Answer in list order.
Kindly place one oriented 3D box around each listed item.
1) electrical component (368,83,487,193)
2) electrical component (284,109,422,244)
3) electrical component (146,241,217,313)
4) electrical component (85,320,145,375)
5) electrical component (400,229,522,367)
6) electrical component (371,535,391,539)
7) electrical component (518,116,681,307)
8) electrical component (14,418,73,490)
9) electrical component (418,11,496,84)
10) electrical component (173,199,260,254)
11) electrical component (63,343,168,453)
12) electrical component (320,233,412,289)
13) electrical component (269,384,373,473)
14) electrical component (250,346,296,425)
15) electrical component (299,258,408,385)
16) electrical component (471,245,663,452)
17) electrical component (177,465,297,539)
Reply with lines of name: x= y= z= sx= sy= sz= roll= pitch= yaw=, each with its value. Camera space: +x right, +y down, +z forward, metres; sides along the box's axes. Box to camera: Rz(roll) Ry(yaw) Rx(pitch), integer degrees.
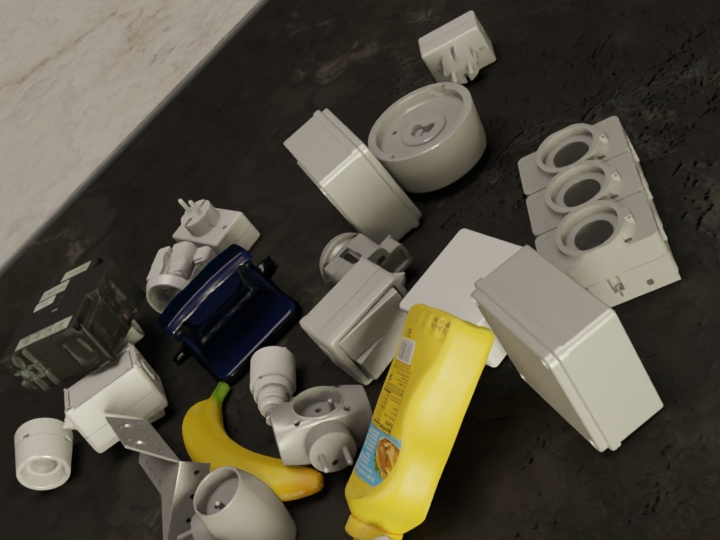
electrical component: x=0.069 y=-0.120 z=1.026 sx=0.108 sy=0.060 sz=0.108 roll=-22 pitch=38 yaw=18
electrical component: x=-0.007 y=-0.084 z=1.014 sx=0.056 sy=0.108 sz=0.108 roll=-41 pitch=36 yaw=1
electrical component: x=-0.187 y=0.012 z=1.110 sx=0.078 sy=0.058 sz=0.057 roll=-16 pitch=39 yaw=28
electrical component: x=-0.270 y=0.079 z=1.121 sx=0.081 sy=0.043 sz=0.043 roll=-40 pitch=36 yaw=-2
electrical component: x=0.095 y=0.022 z=0.863 sx=0.099 sy=0.048 sz=0.100 roll=-50 pitch=38 yaw=-14
electrical component: x=-0.003 y=0.229 z=0.728 sx=0.077 sy=0.047 sz=0.065 roll=-25 pitch=38 yaw=17
electrical component: x=0.184 y=-0.046 z=0.849 sx=0.089 sy=0.061 sz=0.150 roll=-24 pitch=39 yaw=19
electrical component: x=-0.305 y=0.178 z=1.038 sx=0.055 sy=0.055 sz=0.047 roll=-31 pitch=40 yaw=11
electrical component: x=0.103 y=-0.218 z=1.114 sx=0.066 sy=0.047 sz=0.076 roll=-26 pitch=38 yaw=17
electrical component: x=-0.163 y=-0.049 z=1.137 sx=0.083 sy=0.075 sz=0.047 roll=11 pitch=58 yaw=46
electrical component: x=-0.235 y=0.128 z=1.020 sx=0.096 sy=0.061 sz=0.062 roll=-35 pitch=23 yaw=-4
electrical component: x=0.000 y=0.000 z=0.962 sx=0.078 sy=0.058 sz=0.057 roll=-45 pitch=39 yaw=-8
electrical component: x=-0.025 y=0.129 z=0.831 sx=0.077 sy=0.044 sz=0.079 roll=-16 pitch=29 yaw=-8
electrical component: x=-0.075 y=0.101 z=0.932 sx=0.040 sy=0.040 sz=0.078 roll=-26 pitch=38 yaw=17
electrical component: x=0.010 y=0.040 z=0.906 sx=0.096 sy=0.061 sz=0.061 roll=-46 pitch=37 yaw=-10
electrical component: x=0.142 y=0.053 z=0.741 sx=0.056 sy=0.108 sz=0.108 roll=-38 pitch=36 yaw=-4
electrical component: x=-0.102 y=0.196 z=0.825 sx=0.079 sy=0.077 sz=0.043 roll=-28 pitch=37 yaw=15
